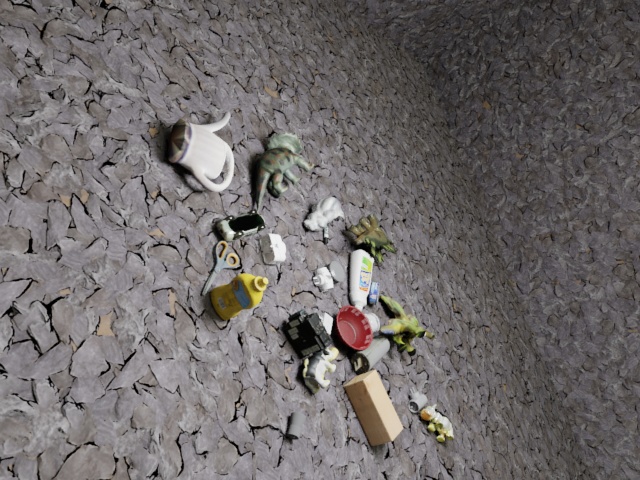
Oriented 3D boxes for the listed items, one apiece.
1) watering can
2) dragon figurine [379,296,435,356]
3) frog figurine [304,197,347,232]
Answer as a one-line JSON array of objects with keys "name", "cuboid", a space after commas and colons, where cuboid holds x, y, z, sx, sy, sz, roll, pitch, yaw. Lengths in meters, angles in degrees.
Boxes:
[{"name": "watering can", "cuboid": [-0.366, -0.309, 1.620, 0.222, 0.103, 0.355, 25, 47, -40]}, {"name": "dragon figurine", "cuboid": [0.298, 0.312, 2.005, 0.405, 0.121, 0.247, 32, 16, -45]}, {"name": "frog figurine", "cuboid": [0.006, -0.098, 1.938, 0.160, 0.139, 0.121, -12, 114, -25]}]
